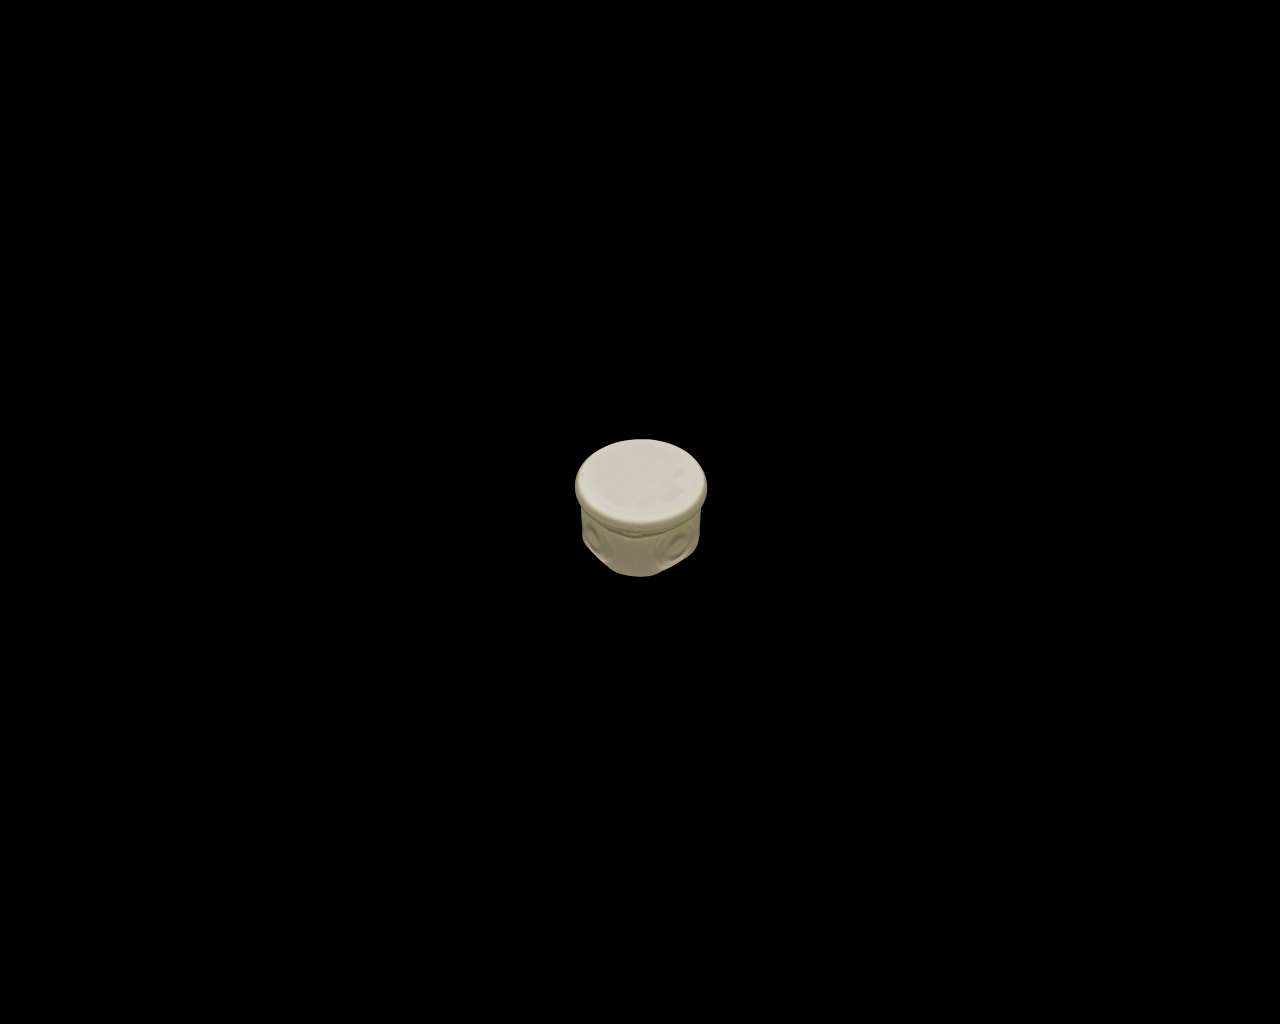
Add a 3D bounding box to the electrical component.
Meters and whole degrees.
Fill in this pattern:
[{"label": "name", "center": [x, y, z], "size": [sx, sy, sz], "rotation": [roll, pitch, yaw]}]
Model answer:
[{"label": "electrical component", "center": [0.001, -0.003, 0.650], "size": [0.080, 0.050, 0.080], "rotation": [0, 43, 0]}]
